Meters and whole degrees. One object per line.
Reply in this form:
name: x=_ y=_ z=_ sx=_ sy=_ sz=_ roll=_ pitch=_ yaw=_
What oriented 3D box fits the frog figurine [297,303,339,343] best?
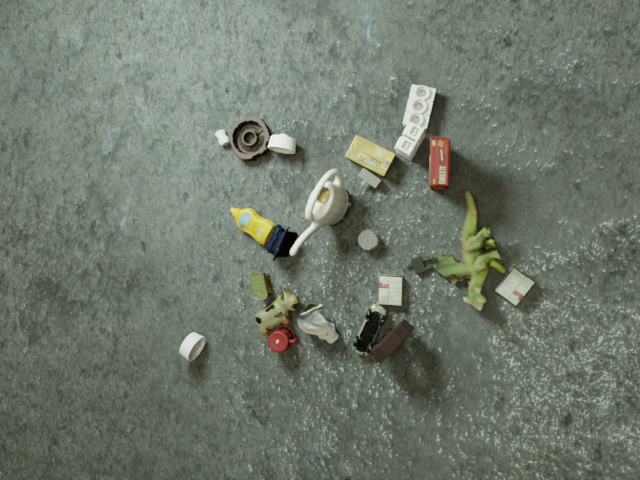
frog figurine: x=-0.009 y=0.329 z=1.946 sx=0.136 sy=0.124 sz=0.159 roll=-21 pitch=96 yaw=44

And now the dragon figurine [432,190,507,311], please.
dragon figurine: x=0.517 y=0.051 z=1.853 sx=0.241 sy=0.122 sz=0.415 roll=-25 pitch=76 yaw=18

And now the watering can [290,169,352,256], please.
watering can: x=0.006 y=-0.095 z=1.895 sx=0.105 sy=0.223 sz=0.346 roll=28 pitch=97 yaw=28
